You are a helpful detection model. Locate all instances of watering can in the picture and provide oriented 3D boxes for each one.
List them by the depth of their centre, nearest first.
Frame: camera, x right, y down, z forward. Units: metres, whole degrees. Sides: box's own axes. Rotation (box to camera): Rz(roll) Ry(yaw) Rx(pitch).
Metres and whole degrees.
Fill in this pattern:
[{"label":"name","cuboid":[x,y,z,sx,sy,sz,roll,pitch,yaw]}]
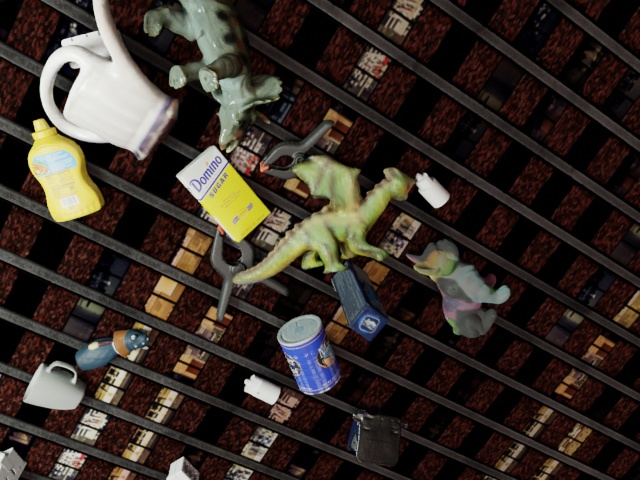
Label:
[{"label":"watering can","cuboid":[-0.343,-0.259,0.875,0.222,0.106,0.342,28,-41,-26]}]

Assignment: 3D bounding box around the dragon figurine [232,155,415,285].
[{"label":"dragon figurine","cuboid":[0.003,-0.053,1.044,0.411,0.240,0.123,-12,13,-6]}]
